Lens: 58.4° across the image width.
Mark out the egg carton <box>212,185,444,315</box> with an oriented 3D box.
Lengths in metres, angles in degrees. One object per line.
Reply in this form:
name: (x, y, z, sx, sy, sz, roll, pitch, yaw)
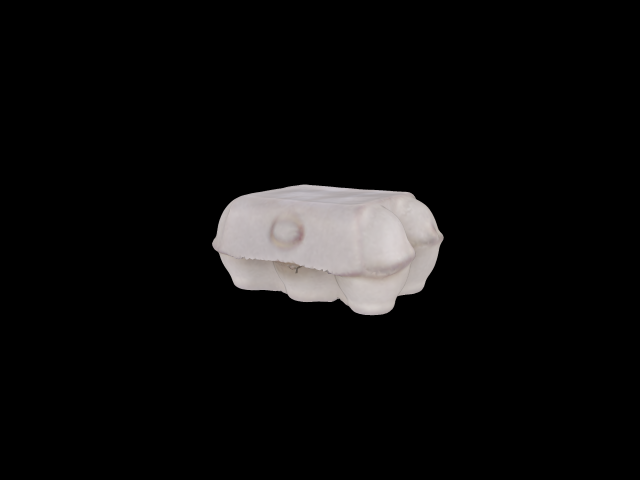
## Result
egg carton: (0.004, 0.001, 0.400, 0.149, 0.069, 0.107, 7, 15, 31)
